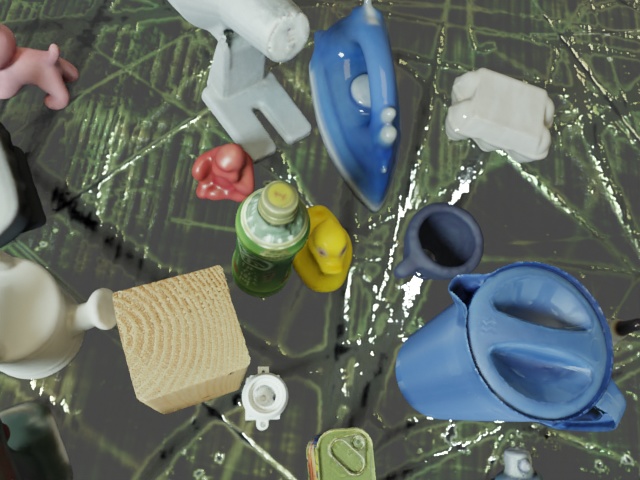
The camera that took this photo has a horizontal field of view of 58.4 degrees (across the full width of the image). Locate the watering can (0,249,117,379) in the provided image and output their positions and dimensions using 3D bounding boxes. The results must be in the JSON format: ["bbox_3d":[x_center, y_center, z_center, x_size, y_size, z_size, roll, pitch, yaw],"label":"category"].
[{"bbox_3d":[-0.281,0.065,0.533,0.173,0.194,0.101,-20,75,-17],"label":"watering can"}]

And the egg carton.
[{"bbox_3d":[0.248,-0.170,0.789,0.150,0.069,0.107,17,68,-5],"label":"egg carton"}]

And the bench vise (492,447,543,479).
[{"bbox_3d":[0.211,0.310,0.528,0.122,0.219,0.207,-24,77,-18],"label":"bench vise"}]

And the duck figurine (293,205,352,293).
[{"bbox_3d":[0.006,0.002,0.670,0.077,0.086,0.104,-5,71,-13],"label":"duck figurine"}]

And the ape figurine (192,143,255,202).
[{"bbox_3d":[-0.108,-0.084,0.675,0.078,0.092,0.076,42,68,6],"label":"ape figurine"}]

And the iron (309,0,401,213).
[{"bbox_3d":[0.064,-0.178,0.716,0.119,0.141,0.258,-6,72,-13],"label":"iron"}]

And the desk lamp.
[{"bbox_3d":[-0.085,-0.233,0.668,0.118,0.213,0.203,-34,80,-20],"label":"desk lamp"}]

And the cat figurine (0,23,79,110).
[{"bbox_3d":[-0.358,-0.215,0.659,0.128,0.117,0.067,7,69,-9],"label":"cat figurine"}]

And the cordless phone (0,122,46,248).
[{"bbox_3d":[-0.356,-0.080,0.574,0.094,0.185,0.147,-25,77,-18],"label":"cordless phone"}]

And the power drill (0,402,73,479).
[{"bbox_3d":[-0.282,0.180,0.483,0.076,0.208,0.229,-24,77,-18],"label":"power drill"}]

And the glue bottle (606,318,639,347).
[{"bbox_3d":[0.298,0.111,0.642,0.078,0.173,0.037,-8,72,-13],"label":"glue bottle"}]

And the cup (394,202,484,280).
[{"bbox_3d":[0.126,0.020,0.683,0.118,0.095,0.091,-34,80,-20],"label":"cup"}]
